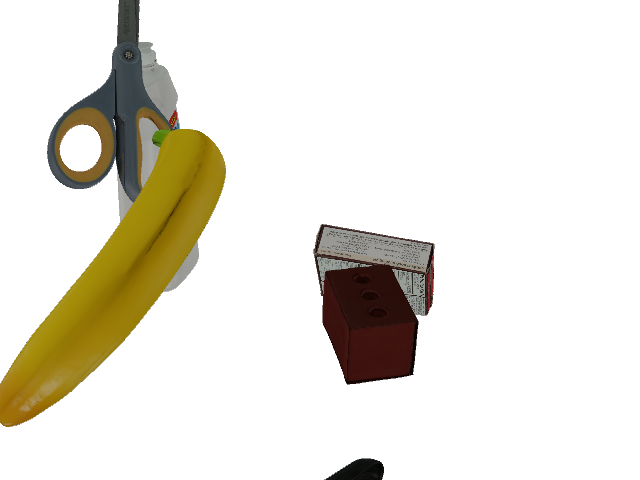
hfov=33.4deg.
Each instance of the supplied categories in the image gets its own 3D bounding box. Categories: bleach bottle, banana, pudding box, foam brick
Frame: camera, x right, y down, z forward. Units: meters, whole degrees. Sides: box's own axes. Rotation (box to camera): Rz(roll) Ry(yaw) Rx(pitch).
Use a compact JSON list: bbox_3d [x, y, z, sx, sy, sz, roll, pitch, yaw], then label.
[{"bbox_3d":[-0.178,-0.079,1.114,0.068,0.251,0.102,4,26,15],"label":"bleach bottle"},{"bbox_3d":[-0.090,0.006,0.520,0.037,0.197,0.070,42,-42,-19],"label":"banana"},{"bbox_3d":[0.053,0.029,1.032,0.113,0.039,0.090,8,-30,10],"label":"pudding box"},{"bbox_3d":[0.035,0.060,0.787,0.053,0.051,0.078,-7,33,-12],"label":"foam brick"}]

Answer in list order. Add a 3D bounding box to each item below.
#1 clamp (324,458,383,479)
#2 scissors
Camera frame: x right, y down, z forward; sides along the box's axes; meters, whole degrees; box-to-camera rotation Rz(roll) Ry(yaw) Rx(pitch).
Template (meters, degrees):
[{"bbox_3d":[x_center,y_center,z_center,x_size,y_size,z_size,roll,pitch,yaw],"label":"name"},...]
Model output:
[{"bbox_3d":[-0.044,0.195,0.643,0.210,0.036,0.164,-4,28,2],"label":"clamp"},{"bbox_3d":[-0.146,-0.113,0.709,0.096,0.202,0.016,-9,-15,-28],"label":"scissors"}]
